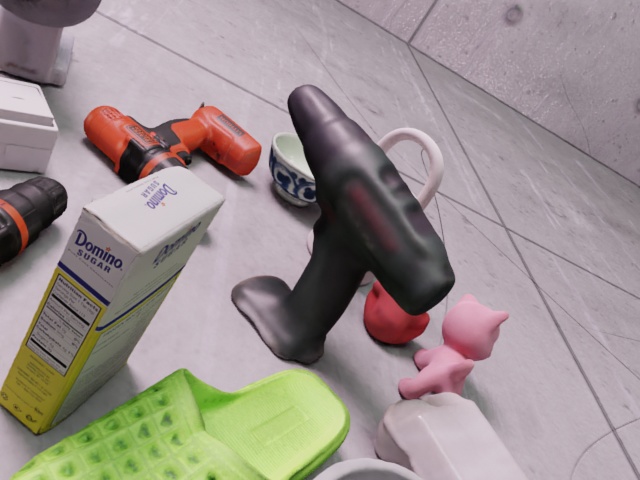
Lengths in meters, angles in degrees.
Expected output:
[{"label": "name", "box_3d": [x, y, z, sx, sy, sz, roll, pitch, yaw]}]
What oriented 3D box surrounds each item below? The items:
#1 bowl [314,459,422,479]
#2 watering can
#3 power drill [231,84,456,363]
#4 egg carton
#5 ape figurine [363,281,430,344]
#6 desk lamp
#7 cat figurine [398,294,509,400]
[{"label": "bowl", "box_3d": [0.038, 0.232, 0.361, 0.168, 0.074, 0.167, 26, 30, -16]}, {"label": "watering can", "box_3d": [0.070, -0.043, 0.683, 0.101, 0.194, 0.173, 36, 29, 2]}, {"label": "power drill", "box_3d": [0.005, 0.002, 0.532, 0.229, 0.208, 0.076, 46, 31, 20]}, {"label": "egg carton", "box_3d": [0.117, 0.203, 0.493, 0.108, 0.069, 0.150, 4, 41, -43]}, {"label": "ape figurine", "box_3d": [0.094, 0.068, 0.647, 0.077, 0.092, 0.076, 47, 31, 21]}, {"label": "desk lamp", "box_3d": [-0.307, -0.285, 0.630, 0.118, 0.213, 0.203, 17, 33, -29]}, {"label": "cat figurine", "box_3d": [0.151, 0.116, 0.610, 0.067, 0.117, 0.128, 37, 29, 5]}]
